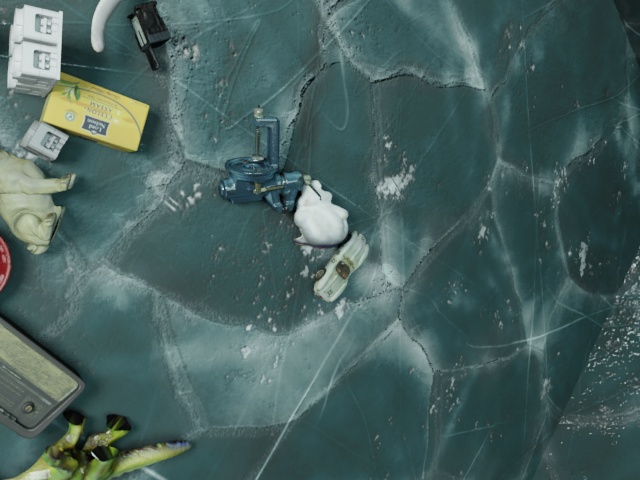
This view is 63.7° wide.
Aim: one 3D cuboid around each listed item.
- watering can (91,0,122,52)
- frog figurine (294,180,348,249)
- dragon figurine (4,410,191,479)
[{"bbox_3d":[-0.380,-0.513,0.950,0.226,0.103,0.348,-20,87,-31],"label":"watering can"},{"bbox_3d":[0.004,-0.063,1.248,0.137,0.124,0.157,-2,106,-16],"label":"frog figurine"},{"bbox_3d":[-0.462,0.466,0.975,0.406,0.124,0.242,29,94,-40],"label":"dragon figurine"}]
